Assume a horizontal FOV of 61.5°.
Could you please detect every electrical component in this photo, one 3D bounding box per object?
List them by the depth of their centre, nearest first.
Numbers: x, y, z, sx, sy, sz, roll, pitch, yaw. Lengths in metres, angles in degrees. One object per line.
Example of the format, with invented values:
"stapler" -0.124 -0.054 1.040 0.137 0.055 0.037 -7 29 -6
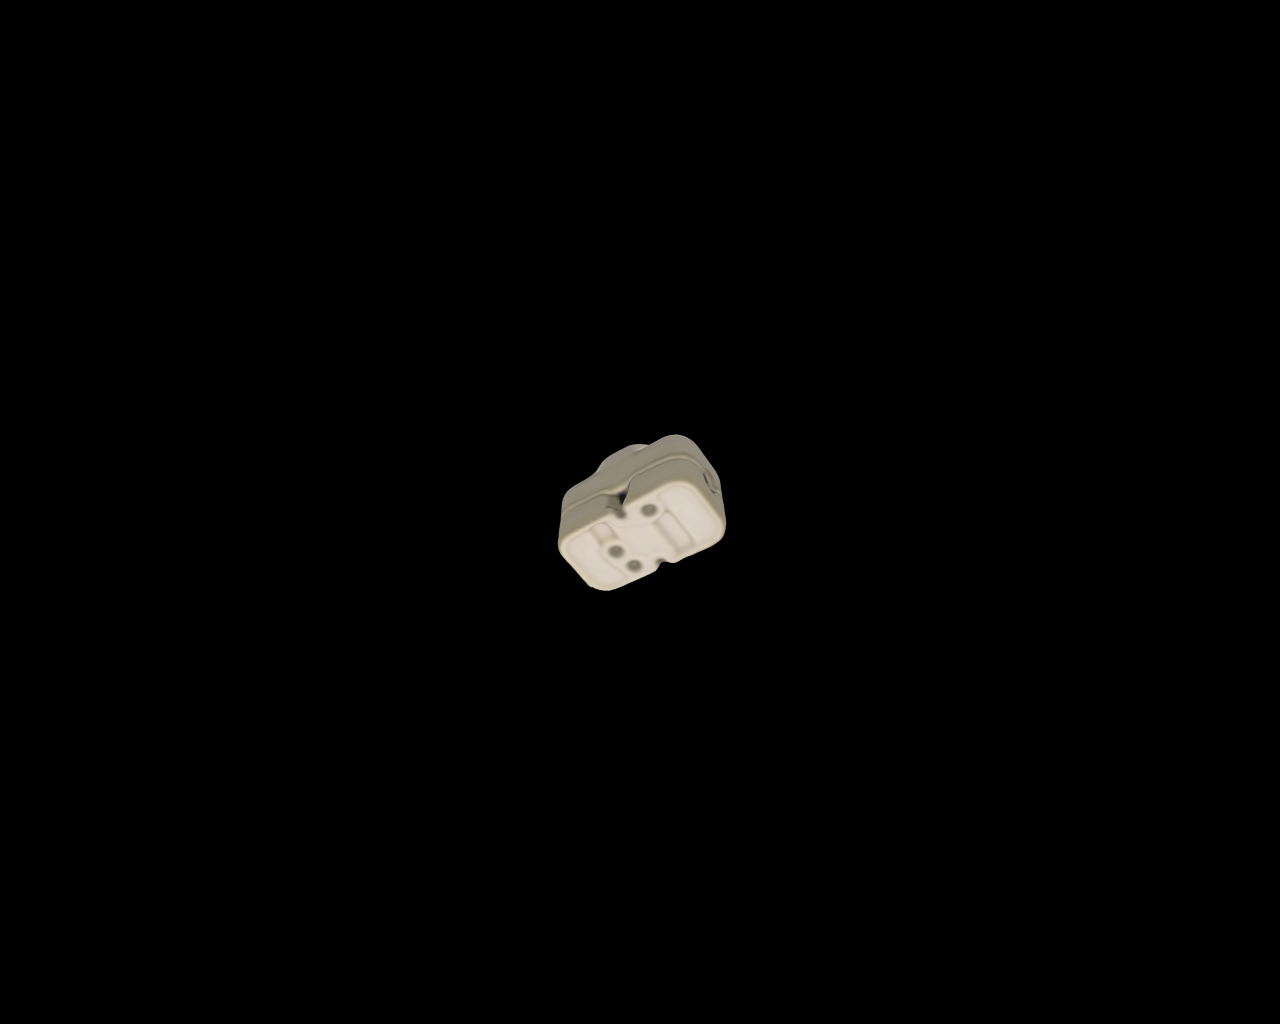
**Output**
"electrical component" 0.001 -0.003 0.650 0.095 0.053 0.059 -27 33 19
